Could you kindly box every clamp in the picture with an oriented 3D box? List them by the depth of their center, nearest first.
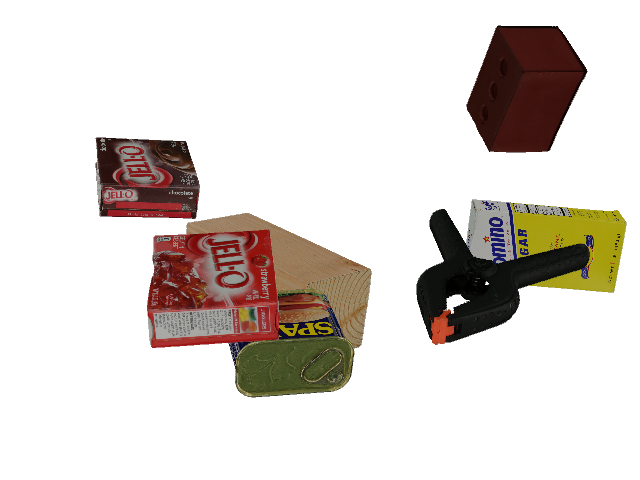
[{"bbox_3d":[0.142,0.032,1.009,0.165,0.036,0.209,18,34,29],"label":"clamp"}]

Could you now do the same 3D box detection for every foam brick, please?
[{"bbox_3d":[0.145,-0.108,0.764,0.051,0.053,0.078,-5,-41,-18],"label":"foam brick"}]

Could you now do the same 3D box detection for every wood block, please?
[{"bbox_3d":[-0.052,0.046,1.153,0.090,0.090,0.206,-10,25,-41],"label":"wood block"}]

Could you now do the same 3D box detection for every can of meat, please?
[{"bbox_3d":[-0.030,0.087,0.933,0.102,0.057,0.084,-2,30,-13],"label":"can of meat"}]

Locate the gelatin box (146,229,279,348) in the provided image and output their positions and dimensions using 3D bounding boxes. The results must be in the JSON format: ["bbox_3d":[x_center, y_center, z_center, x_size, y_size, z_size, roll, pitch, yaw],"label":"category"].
[{"bbox_3d":[-0.063,0.026,0.630,0.073,0.030,0.089,-3,29,-3],"label":"gelatin box"}]

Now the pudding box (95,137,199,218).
[{"bbox_3d":[-0.167,-0.060,1.010,0.090,0.039,0.113,2,25,-16],"label":"pudding box"}]

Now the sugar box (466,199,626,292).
[{"bbox_3d":[0.262,0.007,1.256,0.176,0.093,0.048,3,21,0],"label":"sugar box"}]
